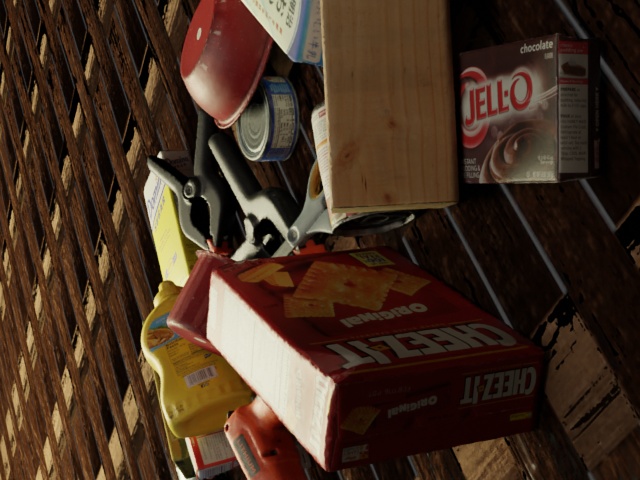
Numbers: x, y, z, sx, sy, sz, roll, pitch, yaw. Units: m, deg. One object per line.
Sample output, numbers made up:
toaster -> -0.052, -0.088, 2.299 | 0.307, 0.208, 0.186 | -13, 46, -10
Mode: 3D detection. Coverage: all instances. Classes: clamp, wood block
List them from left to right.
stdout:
clamp -> -0.144, -0.056, 1.213 | 0.120, 0.039, 0.171 | -30, 64, 42
clamp -> -0.058, -0.004, 1.076 | 0.210, 0.036, 0.164 | 35, 132, 52
wood block -> 0.047, -0.125, 0.766 | 0.091, 0.090, 0.206 | 57, -150, -89

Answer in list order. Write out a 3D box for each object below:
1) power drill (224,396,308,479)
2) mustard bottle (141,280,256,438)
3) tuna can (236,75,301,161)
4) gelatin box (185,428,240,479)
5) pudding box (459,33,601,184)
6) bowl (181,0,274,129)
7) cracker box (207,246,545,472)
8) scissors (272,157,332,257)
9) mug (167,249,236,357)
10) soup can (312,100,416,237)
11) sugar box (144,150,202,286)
power drill -> -0.004, 0.151, 0.942 | 0.188, 0.057, 0.184 | -58, 45, 29
mustard bottle -> -0.138, 0.114, 1.136 | 0.058, 0.096, 0.192 | 76, 169, -49
tuna can -> -0.053, -0.120, 1.056 | 0.086, 0.033, 0.086 | 15, 106, 62
gelatin box -> -0.096, 0.204, 1.121 | 0.030, 0.089, 0.073 | 98, 154, -54
pudding box -> 0.133, -0.082, 0.690 | 0.114, 0.039, 0.090 | 5, 98, 63
bowl -> -0.096, -0.195, 1.058 | 0.162, 0.055, 0.162 | -47, 35, 48
cracker box -> 0.032, 0.073, 0.773 | 0.214, 0.164, 0.072 | 35, 127, 57
scissors -> -0.006, 0.001, 0.951 | 0.096, 0.016, 0.202 | 49, 122, 39
mug -> -0.091, 0.073, 1.070 | 0.081, 0.117, 0.093 | -63, 14, -15
soup can -> 0.034, -0.060, 0.857 | 0.069, 0.068, 0.102 | -35, 62, 60
sugar box -> -0.169, -0.011, 1.287 | 0.093, 0.048, 0.176 | -56, 47, 51
